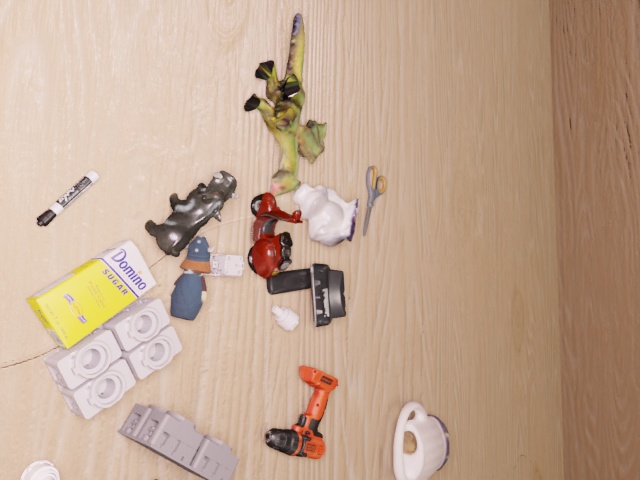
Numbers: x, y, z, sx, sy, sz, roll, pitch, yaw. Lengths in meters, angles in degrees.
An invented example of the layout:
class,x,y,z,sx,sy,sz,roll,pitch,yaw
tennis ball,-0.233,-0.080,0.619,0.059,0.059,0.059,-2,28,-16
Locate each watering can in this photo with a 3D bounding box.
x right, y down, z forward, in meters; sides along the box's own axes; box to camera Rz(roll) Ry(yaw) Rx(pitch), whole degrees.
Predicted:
class,x,y,z,sx,sy,sz,roll,pitch,yaw
watering can,0.270,0.623,1.427,0.223,0.103,0.350,11,78,-48

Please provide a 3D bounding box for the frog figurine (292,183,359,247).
class,x,y,z,sx,sy,sz,roll,pitch,yaw
frog figurine,0.004,-0.062,1.226,0.159,0.122,0.139,19,79,-8

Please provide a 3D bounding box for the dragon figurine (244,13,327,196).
class,x,y,z,sx,sy,sz,roll,pitch,yaw
dragon figurine,-0.050,-0.293,1.193,0.239,0.122,0.417,49,53,-56
